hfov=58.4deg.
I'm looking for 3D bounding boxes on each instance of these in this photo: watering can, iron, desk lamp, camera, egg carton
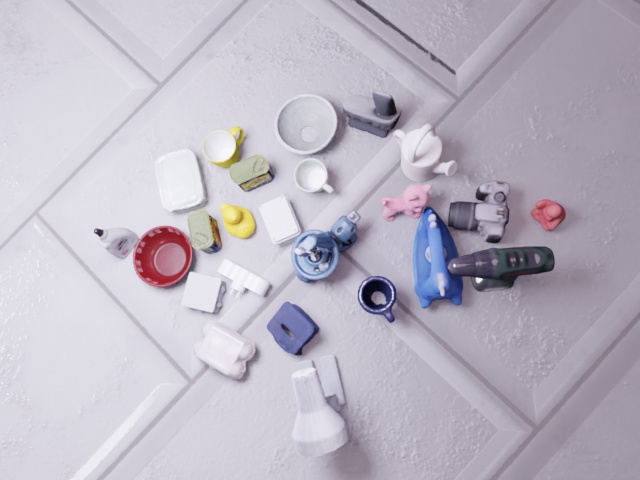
[{"bbox_3d":[0.252,-0.215,1.381,0.172,0.194,0.101,16,81,12],"label":"watering can"},{"bbox_3d":[0.272,0.027,1.352,0.118,0.141,0.258,-7,77,7],"label":"iron"},{"bbox_3d":[-0.009,0.365,1.282,0.118,0.214,0.203,-15,76,5],"label":"desk lamp"},{"bbox_3d":[0.381,-0.074,1.379,0.136,0.101,0.143,6,79,10],"label":"camera"},{"bbox_3d":[-0.237,0.271,1.410,0.150,0.069,0.107,26,83,13],"label":"egg carton"}]

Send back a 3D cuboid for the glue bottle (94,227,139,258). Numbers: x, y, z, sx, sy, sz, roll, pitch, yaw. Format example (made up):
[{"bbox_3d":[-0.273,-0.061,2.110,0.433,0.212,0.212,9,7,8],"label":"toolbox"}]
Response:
[{"bbox_3d":[-0.528,-0.003,1.459,0.037,0.173,0.078,30,84,14],"label":"glue bottle"}]

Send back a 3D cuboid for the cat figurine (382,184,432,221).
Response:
[{"bbox_3d":[0.212,-0.096,1.400,0.127,0.118,0.067,-8,77,7],"label":"cat figurine"}]

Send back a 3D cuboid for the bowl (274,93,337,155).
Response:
[{"bbox_3d":[-0.033,-0.293,1.501,0.167,0.075,0.167,-2,78,8],"label":"bowl"}]

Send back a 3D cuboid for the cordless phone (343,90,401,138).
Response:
[{"bbox_3d":[0.126,-0.342,1.431,0.147,0.185,0.094,17,81,12],"label":"cordless phone"}]

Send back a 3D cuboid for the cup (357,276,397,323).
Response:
[{"bbox_3d":[0.145,0.147,1.368,0.091,0.095,0.117,-31,75,1],"label":"cup"}]

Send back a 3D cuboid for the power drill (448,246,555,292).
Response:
[{"bbox_3d":[0.398,0.064,1.291,0.229,0.208,0.075,-9,76,7],"label":"power drill"}]

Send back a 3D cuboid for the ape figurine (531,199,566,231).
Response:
[{"bbox_3d":[0.547,-0.063,1.357,0.076,0.092,0.078,0,78,9],"label":"ape figurine"}]

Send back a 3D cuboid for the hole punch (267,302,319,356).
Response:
[{"bbox_3d":[-0.068,0.216,1.386,0.108,0.091,0.101,42,87,14],"label":"hole punch"}]

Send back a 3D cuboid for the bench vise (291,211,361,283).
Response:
[{"bbox_3d":[0.002,-0.001,1.357,0.121,0.220,0.207,27,83,13],"label":"bench vise"}]

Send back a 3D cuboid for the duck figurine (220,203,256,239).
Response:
[{"bbox_3d":[-0.216,-0.054,1.469,0.077,0.086,0.104,-43,75,-2],"label":"duck figurine"}]
